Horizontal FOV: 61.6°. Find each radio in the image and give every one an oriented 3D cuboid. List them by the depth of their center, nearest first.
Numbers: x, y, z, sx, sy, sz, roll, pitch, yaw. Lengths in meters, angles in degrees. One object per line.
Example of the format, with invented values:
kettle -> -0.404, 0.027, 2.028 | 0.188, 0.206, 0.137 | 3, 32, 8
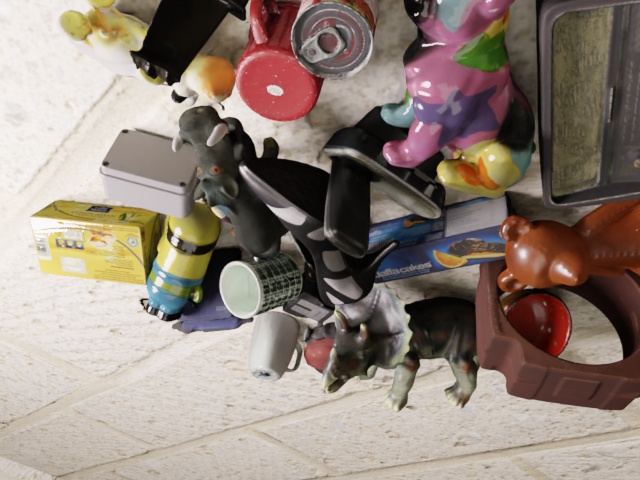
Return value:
radio -> 0.273, -0.135, 0.498 | 0.131, 0.073, 0.229 | -5, 138, 19

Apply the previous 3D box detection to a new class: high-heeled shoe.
high-heeled shoe -> -0.020, 0.000, 0.633 | 0.248, 0.086, 0.145 | 30, 130, -28

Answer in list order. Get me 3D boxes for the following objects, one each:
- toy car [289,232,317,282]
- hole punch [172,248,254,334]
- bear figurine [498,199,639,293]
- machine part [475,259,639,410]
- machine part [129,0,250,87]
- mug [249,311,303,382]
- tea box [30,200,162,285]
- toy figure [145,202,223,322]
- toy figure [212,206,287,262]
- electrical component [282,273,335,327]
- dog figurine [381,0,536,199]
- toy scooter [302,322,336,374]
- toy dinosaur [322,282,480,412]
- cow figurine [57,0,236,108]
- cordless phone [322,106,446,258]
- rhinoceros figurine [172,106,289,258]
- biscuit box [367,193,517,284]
toy car -> -0.002, -0.002, 0.738 | 0.074, 0.056, 0.201 | -2, 137, 26
hole punch -> -0.166, 0.077, 0.830 | 0.142, 0.116, 0.092 | -5, 129, 19
bear figurine -> 0.305, 0.014, 0.589 | 0.196, 0.132, 0.120 | -14, 122, -13
machine part -> 0.299, 0.098, 0.663 | 0.201, 0.201, 0.087 | 6, 140, 7
machine part -> -0.116, -0.205, 0.490 | 0.084, 0.139, 0.039 | 36, 177, -31
mug -> -0.079, 0.198, 0.948 | 0.081, 0.107, 0.109 | -19, 128, 34
tea box -> -0.323, 0.003, 0.790 | 0.170, 0.068, 0.098 | 7, 116, 6
toy figure -> -0.191, 0.032, 0.754 | 0.082, 0.089, 0.180 | 19, 104, -27
toy figure -> -0.099, -0.037, 0.717 | 0.064, 0.058, 0.154 | -25, 128, 6
electrical component -> -0.026, 0.084, 0.849 | 0.119, 0.048, 0.075 | 29, 136, -22
dog figurine -> 0.147, -0.157, 0.484 | 0.191, 0.108, 0.219 | 18, 137, -7
toy scooter -> 0.042, 0.164, 0.904 | 0.184, 0.075, 0.135 | -12, 134, 22
toy dinosaur -> 0.175, 0.147, 0.809 | 0.405, 0.131, 0.192 | -4, 121, -18
cow figurine -> -0.170, -0.184, 0.550 | 0.167, 0.068, 0.098 | 27, 173, -15
cordless phone -> 0.069, -0.040, 0.575 | 0.146, 0.184, 0.089 | 32, 132, -21
rhinoceros figurine -> -0.096, -0.066, 0.603 | 0.073, 0.112, 0.190 | 4, 134, 32
biscuit box -> 0.151, 0.001, 0.698 | 0.203, 0.059, 0.062 | -14, 133, 28
